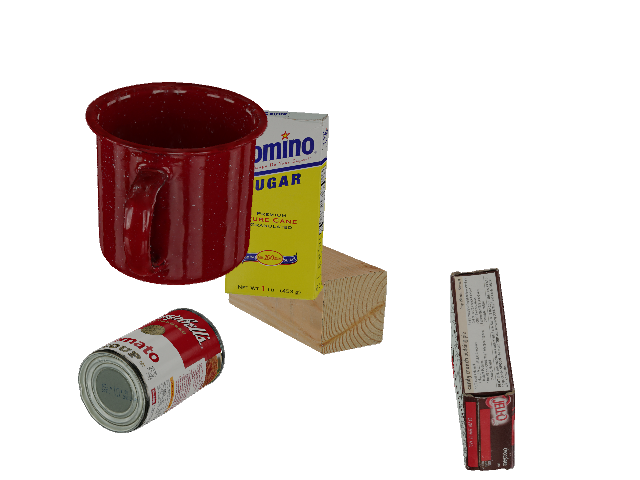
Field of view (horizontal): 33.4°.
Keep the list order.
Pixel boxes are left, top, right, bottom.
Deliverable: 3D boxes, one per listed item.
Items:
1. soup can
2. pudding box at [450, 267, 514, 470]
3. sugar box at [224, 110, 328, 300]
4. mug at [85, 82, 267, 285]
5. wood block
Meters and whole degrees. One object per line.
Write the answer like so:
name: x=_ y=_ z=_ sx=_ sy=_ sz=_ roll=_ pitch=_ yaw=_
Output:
soup can: x=-0.131 y=0.100 z=0.831 sx=0.069 sy=0.068 sz=0.102 roll=0 pitch=15 yaw=30
pudding box: x=0.114 y=0.090 z=0.749 sx=0.039 sy=0.113 sz=0.090 roll=-5 pitch=-45 yaw=4
sugar box: x=-0.043 y=-0.035 z=1.025 sx=0.093 sy=0.176 sz=0.048 roll=3 pitch=16 yaw=8
mug: x=-0.078 y=-0.024 z=0.556 sx=0.093 sy=0.081 sz=0.117 roll=7 pitch=29 yaw=4
wood block: x=-0.020 y=0.058 z=1.289 sx=0.090 sy=0.090 sz=0.206 roll=-7 pitch=18 yaw=-35
